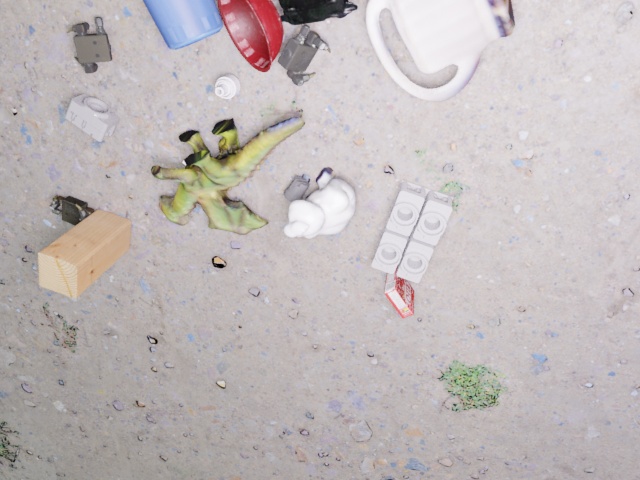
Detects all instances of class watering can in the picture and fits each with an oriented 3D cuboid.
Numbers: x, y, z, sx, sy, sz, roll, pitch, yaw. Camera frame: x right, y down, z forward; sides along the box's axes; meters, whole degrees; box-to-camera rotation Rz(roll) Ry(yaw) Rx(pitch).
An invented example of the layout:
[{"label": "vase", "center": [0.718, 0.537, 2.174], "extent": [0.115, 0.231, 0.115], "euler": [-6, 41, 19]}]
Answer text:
[{"label": "watering can", "center": [0.166, -0.393, 0.811], "extent": [0.223, 0.106, 0.343], "euler": [-22, 110, 23]}]

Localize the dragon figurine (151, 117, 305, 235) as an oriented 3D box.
[{"label": "dragon figurine", "center": [-0.186, -0.113, 1.076], "extent": [0.409, 0.125, 0.237], "euler": [-8, 133, 20]}]

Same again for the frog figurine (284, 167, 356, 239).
[{"label": "frog figurine", "center": [0.003, -0.050, 1.003], "extent": [0.122, 0.163, 0.135], "euler": [44, 120, -13]}]
